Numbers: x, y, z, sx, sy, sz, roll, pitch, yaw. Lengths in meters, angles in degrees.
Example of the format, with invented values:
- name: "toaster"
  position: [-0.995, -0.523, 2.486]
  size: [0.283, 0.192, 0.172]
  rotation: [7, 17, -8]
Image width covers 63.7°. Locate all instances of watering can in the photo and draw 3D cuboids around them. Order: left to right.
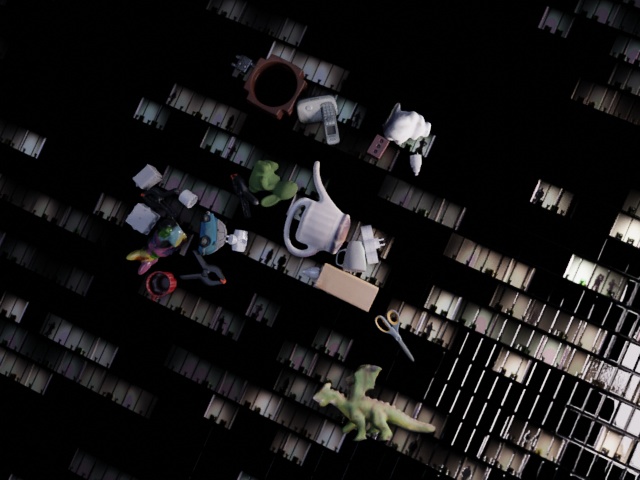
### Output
- name: "watering can"
  position: [0.006, -0.093, 1.851]
  size: [0.225, 0.104, 0.348]
  rotation: [22, 88, 5]

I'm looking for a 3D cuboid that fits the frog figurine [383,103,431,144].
- name: "frog figurine"
  position: [0.310, -0.399, 1.844]
  size: [0.159, 0.125, 0.134]
  rotation: [30, 124, -3]

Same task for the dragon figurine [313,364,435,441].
- name: "dragon figurine"
  position: [0.181, 0.560, 1.797]
  size: [0.410, 0.121, 0.245]
  rotation: [-6, 78, 4]
